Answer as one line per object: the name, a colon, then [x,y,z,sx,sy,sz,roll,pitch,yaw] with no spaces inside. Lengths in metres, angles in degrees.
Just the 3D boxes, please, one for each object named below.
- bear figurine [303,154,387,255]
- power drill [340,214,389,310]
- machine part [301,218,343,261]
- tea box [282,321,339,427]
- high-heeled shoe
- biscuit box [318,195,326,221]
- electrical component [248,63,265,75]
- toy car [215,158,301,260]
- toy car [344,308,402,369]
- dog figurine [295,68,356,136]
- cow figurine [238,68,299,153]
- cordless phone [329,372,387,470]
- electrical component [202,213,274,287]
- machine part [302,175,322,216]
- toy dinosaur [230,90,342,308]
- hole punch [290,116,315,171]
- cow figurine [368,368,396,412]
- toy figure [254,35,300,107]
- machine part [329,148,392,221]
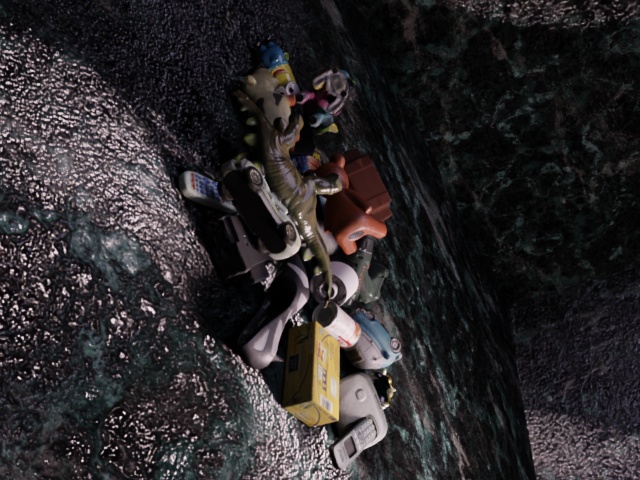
bear figurine: [0.050,-0.083,1.210,0.131,0.120,0.196,33,30,-59]
power drill: [0.111,0.068,1.329,0.232,0.086,0.207,-69,161,-9]
machine part: [-0.003,-0.004,1.254,0.243,0.079,0.079,30,44,-56]
tea box: [-0.014,0.253,1.023,0.098,0.068,0.170,50,29,-36]
high-heeled shoe: [-0.090,0.109,0.953,0.145,0.086,0.249,46,41,-52]
biscuit box: [0.040,-0.069,1.340,0.063,0.059,0.202,-81,163,-51]
electrical component: [-0.152,-0.367,1.285,0.074,0.048,0.119,57,25,-22]
toy car: [-0.107,-0.052,0.940,0.201,0.073,0.056,58,28,-20]
toy car: [0.108,0.244,1.252,0.161,0.109,0.103,54,45,-10]
dog figurine: [0.022,-0.354,1.439,0.108,0.191,0.219,55,11,6]
cow figurine: [-0.121,-0.293,1.200,0.127,0.085,0.195,-2,72,-21]
cordless phone: [0.050,0.355,1.059,0.184,0.089,0.146,-13,82,-62]
electrical component: [-0.140,0.017,0.972,0.115,0.058,0.134,-24,91,-64]
machine part: [-0.024,-0.111,1.350,0.138,0.039,0.084,33,47,-55]
toy dinosaur: [-0.062,-0.090,1.098,0.198,0.105,0.471,-38,103,-29]
hole punch: [-0.086,-0.229,1.277,0.116,0.092,0.142,-2,71,-25]
cow figurine: [0.130,0.339,1.217,0.068,0.098,0.167,60,25,-2]
toy figure: [-0.107,-0.433,1.396,0.180,0.082,0.089,65,26,-2]
machine part: [0.087,-0.121,1.404,0.201,0.087,0.201,63,-20,1]
